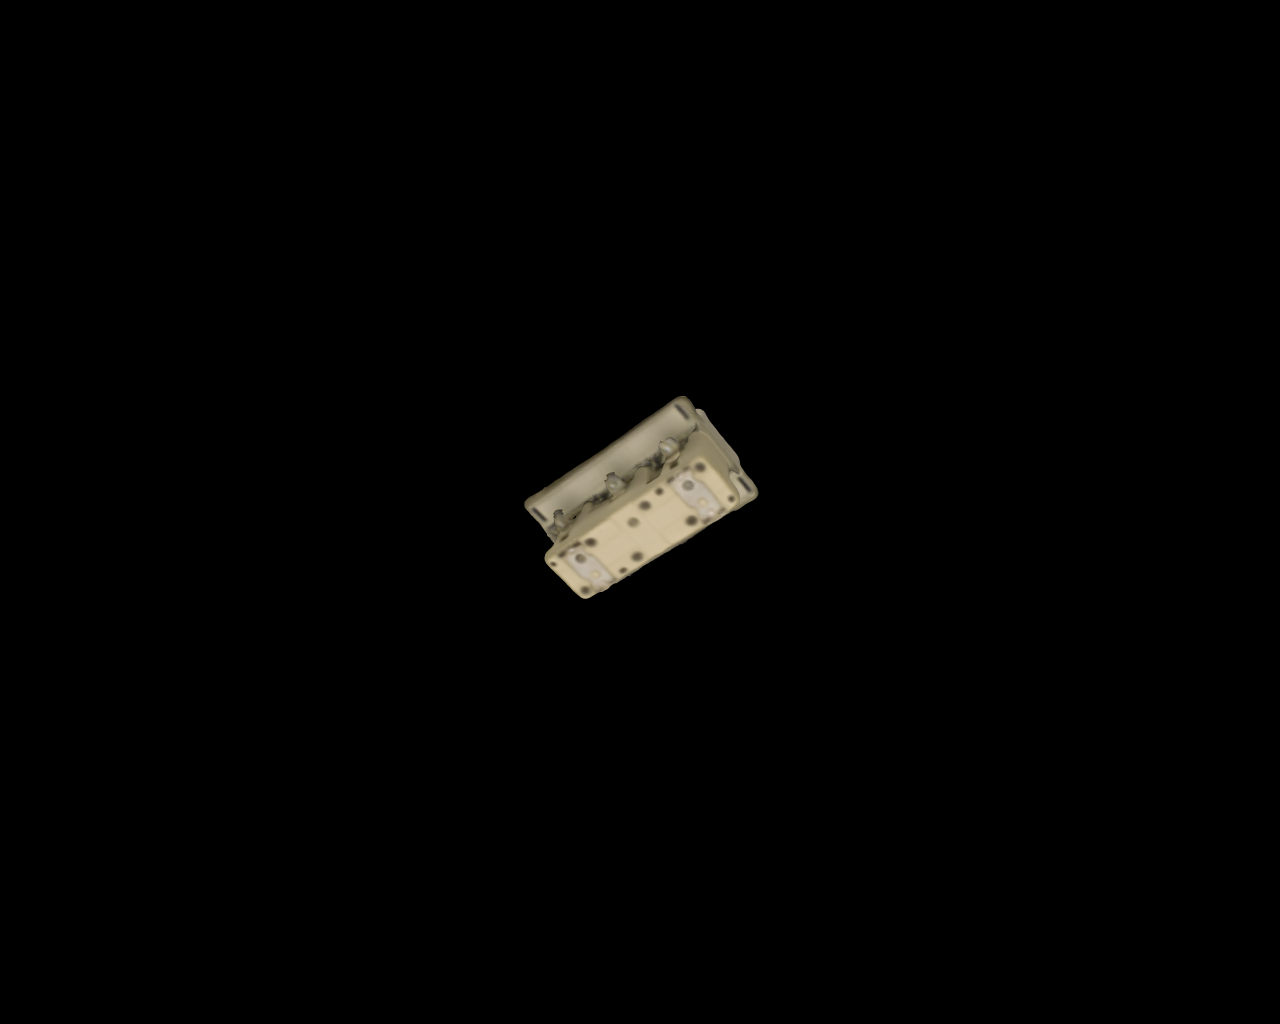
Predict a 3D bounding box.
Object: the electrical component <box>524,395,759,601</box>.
[{"bbox_3d":[0.001,-0.003,0.650,0.121,0.078,0.063,-32,26,18],"label":"electrical component"}]
